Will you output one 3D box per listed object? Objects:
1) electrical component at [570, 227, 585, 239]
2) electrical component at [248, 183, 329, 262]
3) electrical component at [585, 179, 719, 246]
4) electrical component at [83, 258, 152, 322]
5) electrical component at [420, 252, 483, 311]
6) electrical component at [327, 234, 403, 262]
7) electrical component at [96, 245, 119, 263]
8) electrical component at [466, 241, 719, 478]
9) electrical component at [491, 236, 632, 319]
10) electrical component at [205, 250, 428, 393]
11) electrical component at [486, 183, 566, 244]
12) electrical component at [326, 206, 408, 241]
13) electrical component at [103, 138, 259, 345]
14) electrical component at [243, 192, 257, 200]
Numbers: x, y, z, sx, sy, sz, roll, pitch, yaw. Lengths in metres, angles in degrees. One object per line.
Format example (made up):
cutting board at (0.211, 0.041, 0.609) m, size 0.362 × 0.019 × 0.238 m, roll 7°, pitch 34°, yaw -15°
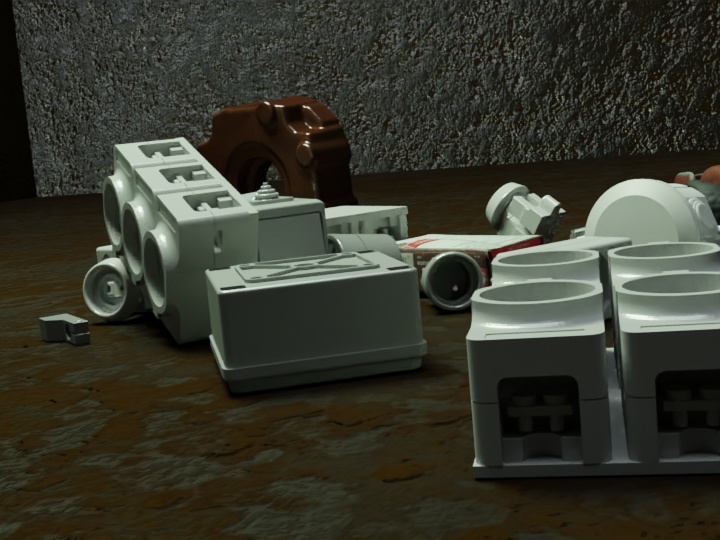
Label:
electrical component at (0.195, -0.020, 0.859) m, size 0.046 × 0.040 × 0.040 m, roll -12°, pitch 8°, yaw 0°
electrical component at (-0.058, -0.014, 0.762) m, size 0.062 × 0.096 × 0.061 m, roll -9°, pitch 9°, yaw -27°
electrical component at (0.193, -0.020, 0.707) m, size 0.080 × 0.080 × 0.051 m, roll 2°, pitch 5°, yaw 43°
electrical component at (-0.180, 0.015, 0.830) m, size 0.066 × 0.048 × 0.055 m, roll -2°, pitch 1°, yaw 24°
electrical component at (0.062, 0.007, 0.747) m, size 0.040 × 0.040 × 0.046 m, roll -6°, pitch 2°, yaw -4°
electrical component at (0.000, 0.000, 0.785) m, size 0.047 × 0.055 × 0.055 m, roll -5°, pitch 7°, yaw -25°
electrical component at (-0.171, -0.002, 0.932) m, size 0.083 × 0.047 × 0.076 m, roll 1°, pitch 10°, yaw 40°
electrical component at (0.108, 0.029, 0.466) m, size 0.105 × 0.060 × 0.186 m, roll -4°, pitch 8°, yaw 12°
electrical component at (0.116, 0.007, 0.673) m, size 0.083 × 0.047 × 0.076 m, roll -11°, pitch 9°, yaw -36°
electrical component at (-0.029, 0.025, 0.605) m, size 0.109 × 0.056 × 0.109 m, roll -7°, pitch 8°, yaw -11°
electrical component at (0.149, -0.048, 0.986) m, size 0.048 × 0.066 × 0.055 m, roll -13°, pitch 44°, yaw -43°
electrical component at (-0.043, -0.013, 0.874) m, size 0.150 × 0.061 × 0.089 m, roll -11°, pitch 10°, yaw -37°
electrical component at (-0.128, -0.024, 0.746) m, size 0.062 × 0.089 × 0.150 m, roll -10°, pitch 29°, yaw -25°
electrical component at (-0.114, -0.031, 0.969) m, size 0.096 × 0.061 × 0.061 m, roll 1°, pitch 48°, yaw 39°
